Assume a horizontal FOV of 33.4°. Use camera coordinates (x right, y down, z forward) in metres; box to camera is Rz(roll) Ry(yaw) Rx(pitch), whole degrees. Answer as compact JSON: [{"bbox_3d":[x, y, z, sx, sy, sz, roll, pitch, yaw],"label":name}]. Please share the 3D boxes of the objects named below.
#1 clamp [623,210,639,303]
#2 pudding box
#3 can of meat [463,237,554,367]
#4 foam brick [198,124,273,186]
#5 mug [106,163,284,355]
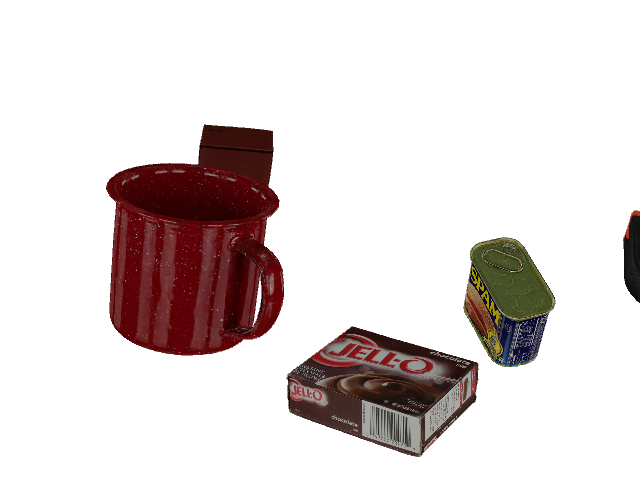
[{"bbox_3d":[0.266,0.042,0.705,0.120,0.039,0.171,-2,45,-19],"label":"clamp"},{"bbox_3d":[0.046,0.107,0.779,0.114,0.039,0.089,16,29,30],"label":"pudding box"},{"bbox_3d":[0.183,0.063,1.056,0.057,0.102,0.084,-13,-42,-13],"label":"can of meat"},{"bbox_3d":[-0.090,-0.088,1.139,0.078,0.051,0.053,5,31,-3],"label":"foam brick"},{"bbox_3d":[-0.064,0.015,0.583,0.117,0.081,0.093,24,27,34],"label":"mug"}]
